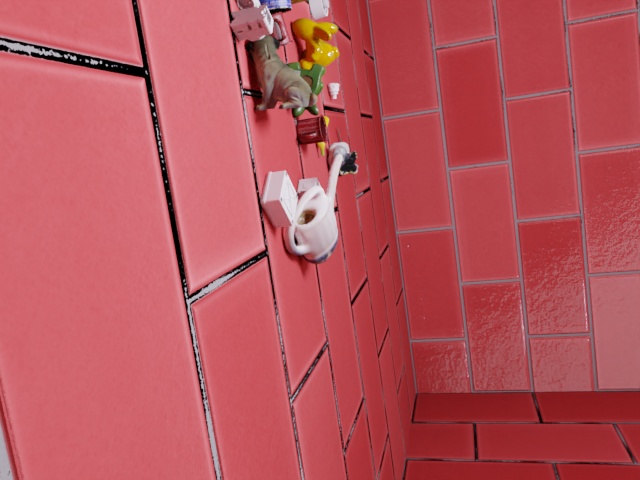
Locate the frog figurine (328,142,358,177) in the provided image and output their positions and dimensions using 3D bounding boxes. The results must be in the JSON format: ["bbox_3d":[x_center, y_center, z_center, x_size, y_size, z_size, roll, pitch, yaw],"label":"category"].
[{"bbox_3d":[0.071,-0.327,2.007,0.162,0.123,0.135,51,0,40],"label":"frog figurine"}]

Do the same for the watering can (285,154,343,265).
[{"bbox_3d":[0.005,-0.077,1.530,0.354,0.104,0.219,-56,145,-32],"label":"watering can"}]
